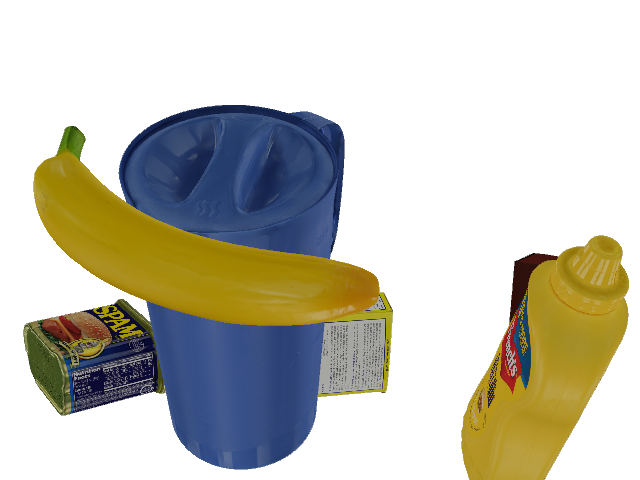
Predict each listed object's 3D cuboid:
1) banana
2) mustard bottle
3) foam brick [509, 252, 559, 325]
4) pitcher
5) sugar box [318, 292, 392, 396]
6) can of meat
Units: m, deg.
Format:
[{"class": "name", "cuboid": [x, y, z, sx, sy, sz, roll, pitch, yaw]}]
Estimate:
[{"class": "banana", "cuboid": [-0.070, 0.000, 0.507, 0.198, 0.069, 0.037, 27, -27, 21]}, {"class": "mustard bottle", "cuboid": [0.135, 0.069, 0.631, 0.058, 0.192, 0.096, 15, 45, 1]}, {"class": "foam brick", "cuboid": [0.211, 0.056, 0.997, 0.053, 0.078, 0.051, 9, 15, 31]}, {"class": "pitcher", "cuboid": [-0.049, 0.035, 0.726, 0.149, 0.243, 0.145, -5, 41, -7]}, {"class": "sugar box", "cuboid": [-0.023, 0.102, 1.006, 0.176, 0.093, 0.048, -2, 25, -7]}, {"class": "can of meat", "cuboid": [-0.181, 0.092, 0.850, 0.083, 0.057, 0.102, -12, 23, -29]}]
